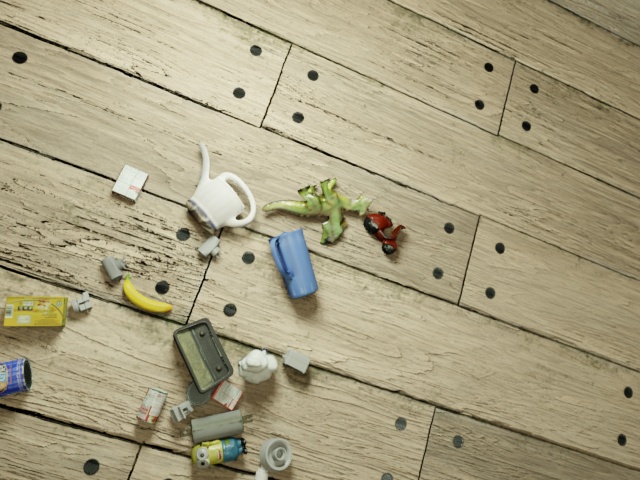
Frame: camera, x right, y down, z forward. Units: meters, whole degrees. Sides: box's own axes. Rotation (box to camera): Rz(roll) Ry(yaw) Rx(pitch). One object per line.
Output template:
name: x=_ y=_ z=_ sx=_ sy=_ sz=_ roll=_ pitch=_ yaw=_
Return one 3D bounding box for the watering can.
watering can: x=-0.390 y=-0.171 z=1.868 sx=0.227 sy=0.103 sz=0.348 roll=-41 pitch=88 yaw=-18

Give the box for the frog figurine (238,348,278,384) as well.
frog figurine: x=-0.210 y=0.435 z=1.767 sx=0.137 sy=0.158 sz=0.123 roll=-2 pitch=83 yaw=-16

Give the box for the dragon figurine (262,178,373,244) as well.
dragon figurine: x=0.006 y=-0.099 z=1.973 sx=0.412 sy=0.122 sz=0.242 roll=-23 pitch=95 yaw=-10
